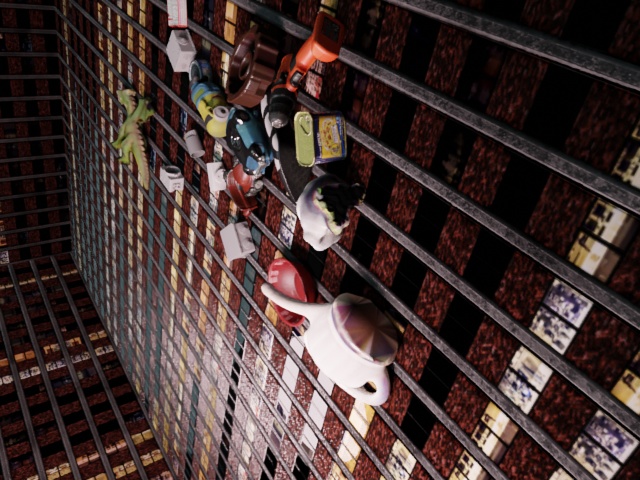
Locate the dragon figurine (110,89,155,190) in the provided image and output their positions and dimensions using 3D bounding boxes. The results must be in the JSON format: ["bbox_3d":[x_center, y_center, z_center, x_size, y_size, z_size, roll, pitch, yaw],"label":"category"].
[{"bbox_3d":[-0.647,-0.395,1.840,0.417,0.123,0.238,53,130,30],"label":"dragon figurine"}]

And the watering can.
[{"bbox_3d":[0.021,0.178,1.025,0.350,0.105,0.219,47,139,11],"label":"watering can"}]

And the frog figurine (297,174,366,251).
[{"bbox_3d":[0.003,-0.051,1.008,0.157,0.122,0.140,141,145,-61],"label":"frog figurine"}]
